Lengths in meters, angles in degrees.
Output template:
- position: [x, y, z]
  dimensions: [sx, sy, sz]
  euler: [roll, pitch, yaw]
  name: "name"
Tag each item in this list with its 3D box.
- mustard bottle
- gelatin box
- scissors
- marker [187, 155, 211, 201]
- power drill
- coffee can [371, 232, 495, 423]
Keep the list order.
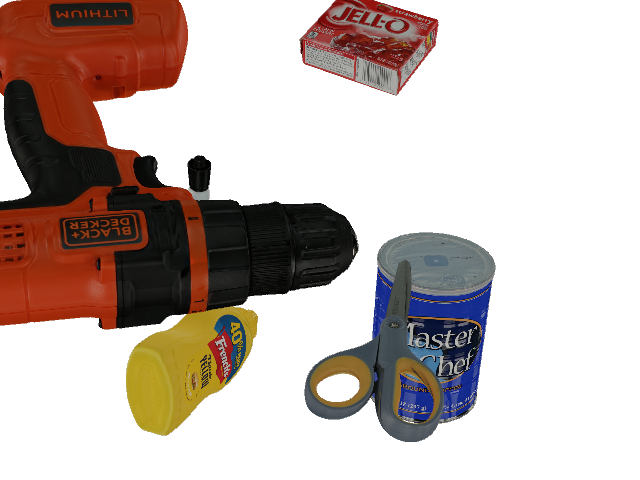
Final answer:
- position: [-0.120, 0.115, 1.094]
  dimensions: [0.058, 0.096, 0.191]
  euler: [9, 23, 26]
  name: "mustard bottle"
- position: [0.039, -0.161, 0.858]
  dimensions: [0.089, 0.030, 0.073]
  euler: [22, 52, 20]
  name: "gelatin box"
- position: [0.032, 0.066, 0.723]
  dimensions: [0.096, 0.016, 0.202]
  euler: [0, 30, -7]
  name: "scissors"
- position: [-0.101, -0.019, 0.880]
  dimensions: [0.020, 0.121, 0.020]
  euler: [4, 41, -4]
  name: "marker"
- position: [-0.088, -0.043, 0.522]
  dimensions: [0.184, 0.188, 0.057]
  euler: [-4, -41, -16]
  name: "power drill"
- position: [0.097, 0.078, 0.958]
  dimensions: [0.103, 0.140, 0.103]
  euler: [2, 28, -1]
  name: "coffee can"
